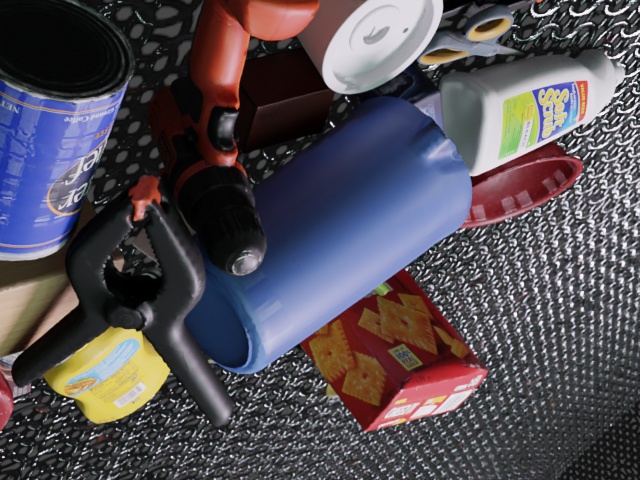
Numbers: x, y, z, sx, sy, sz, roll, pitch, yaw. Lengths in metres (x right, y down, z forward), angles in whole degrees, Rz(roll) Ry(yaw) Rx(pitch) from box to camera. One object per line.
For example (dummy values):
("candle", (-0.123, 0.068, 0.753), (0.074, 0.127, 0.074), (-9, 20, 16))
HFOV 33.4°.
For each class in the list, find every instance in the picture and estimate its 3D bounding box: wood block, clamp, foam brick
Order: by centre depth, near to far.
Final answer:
("clamp", (-0.121, 0.049, 0.741), (0.164, 0.036, 0.210), (16, 128, -8))
("wood block", (-0.259, 0.033, 0.767), (0.205, 0.091, 0.090), (-17, 148, -35))
("foam brick", (-0.036, -0.111, 0.841), (0.078, 0.051, 0.053), (-18, 148, -32))
("clamp", (0.137, -0.217, 0.879), (0.171, 0.039, 0.120), (-18, 168, -37))

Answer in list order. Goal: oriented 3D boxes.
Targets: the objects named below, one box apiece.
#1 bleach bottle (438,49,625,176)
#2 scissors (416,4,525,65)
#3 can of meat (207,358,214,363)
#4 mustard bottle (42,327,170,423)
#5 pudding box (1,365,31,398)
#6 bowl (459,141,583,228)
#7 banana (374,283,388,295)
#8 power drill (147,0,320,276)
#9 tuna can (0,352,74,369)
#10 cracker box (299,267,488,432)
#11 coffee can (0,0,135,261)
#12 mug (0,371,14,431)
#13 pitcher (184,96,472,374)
("bleach bottle", (0.224, -0.147, 1.080), (0.250, 0.068, 0.102), (-24, 130, -35))
("scissors", (0.162, -0.183, 0.958), (0.201, 0.016, 0.096), (-14, 169, -46))
("can of meat", (-0.079, 0.086, 1.115), (0.102, 0.057, 0.083), (-48, 150, 23))
("mustard bottle", (-0.208, 0.107, 0.991), (0.096, 0.058, 0.191), (-35, 155, -8))
("pudding box", (-0.292, 0.105, 0.906), (0.089, 0.039, 0.114), (-19, 149, -30))
("bowl", (0.200, -0.072, 1.164), (0.162, 0.055, 0.162), (-17, 161, -6))
("banana", (-0.037, 0.049, 0.975), (0.197, 0.069, 0.037), (-17, -166, -2))
("power drill", (-0.060, -0.094, 0.709), (0.057, 0.184, 0.188), (-1, 132, -30))
("tuna can", (-0.230, 0.060, 0.853), (0.086, 0.086, 0.034), (-20, 148, -30))
("cracker box", (0.050, 0.082, 1.085), (0.163, 0.214, 0.072), (-1, 136, -51))
("coffee can", (-0.184, -0.070, 0.667), (0.102, 0.103, 0.140), (-13, 146, -40))
("mug", (-0.242, 0.093, 0.685), (0.093, 0.081, 0.117), (-42, 152, 9))
("pitcher", (-0.006, 0.001, 0.843), (0.242, 0.145, 0.149), (-37, 131, -34))
